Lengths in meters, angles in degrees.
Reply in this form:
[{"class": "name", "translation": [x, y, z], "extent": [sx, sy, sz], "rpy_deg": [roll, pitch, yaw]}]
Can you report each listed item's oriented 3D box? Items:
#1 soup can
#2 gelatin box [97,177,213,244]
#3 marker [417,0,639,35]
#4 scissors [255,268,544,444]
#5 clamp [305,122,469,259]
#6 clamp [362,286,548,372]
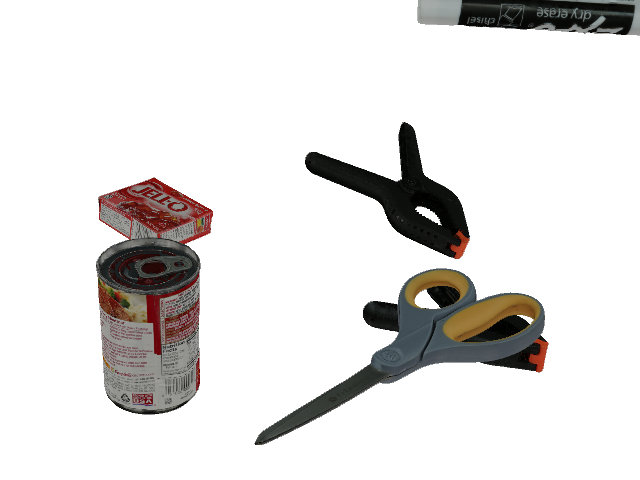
[{"class": "soup can", "translation": [-0.115, 0.058, 0.725], "extent": [0.068, 0.102, 0.068], "rpy_deg": [2, 30, -2]}, {"class": "gelatin box", "translation": [-0.162, -0.026, 1.046], "extent": [0.089, 0.030, 0.073], "rpy_deg": [29, 36, 31]}, {"class": "marker", "translation": [0.097, -0.087, 0.402], "extent": [0.121, 0.020, 0.020], "rpy_deg": [4, 0, 2]}, {"class": "scissors", "translation": [0.036, 0.059, 0.614], "extent": [0.201, 0.016, 0.096], "rpy_deg": [-15, 33, -23]}, {"class": "clamp", "translation": [0.091, -0.055, 1.246], "extent": [0.164, 0.036, 0.210], "rpy_deg": [-15, 52, -28]}, {"class": "clamp", "translation": [0.139, 0.075, 1.007], "extent": [0.172, 0.039, 0.120], "rpy_deg": [20, 33, 25]}]
